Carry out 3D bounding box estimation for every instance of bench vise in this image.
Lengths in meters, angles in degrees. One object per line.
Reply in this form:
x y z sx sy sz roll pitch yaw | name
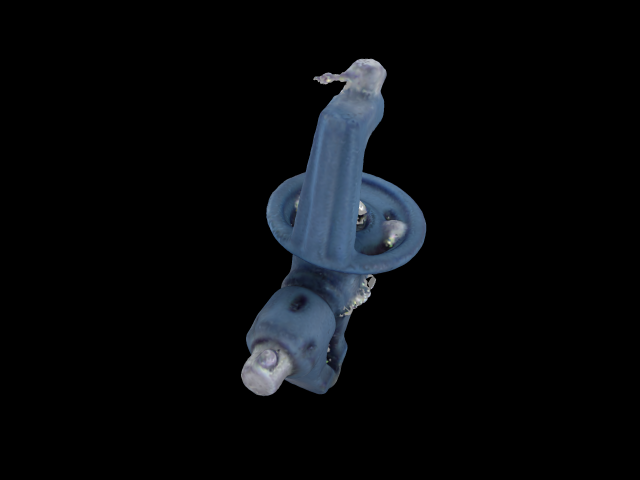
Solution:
0.016 0.003 0.399 0.121 0.220 0.207 6 56 4 | bench vise
